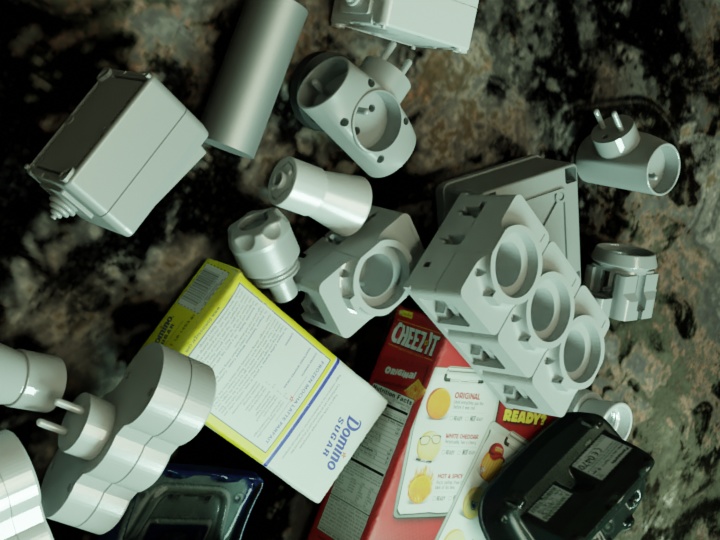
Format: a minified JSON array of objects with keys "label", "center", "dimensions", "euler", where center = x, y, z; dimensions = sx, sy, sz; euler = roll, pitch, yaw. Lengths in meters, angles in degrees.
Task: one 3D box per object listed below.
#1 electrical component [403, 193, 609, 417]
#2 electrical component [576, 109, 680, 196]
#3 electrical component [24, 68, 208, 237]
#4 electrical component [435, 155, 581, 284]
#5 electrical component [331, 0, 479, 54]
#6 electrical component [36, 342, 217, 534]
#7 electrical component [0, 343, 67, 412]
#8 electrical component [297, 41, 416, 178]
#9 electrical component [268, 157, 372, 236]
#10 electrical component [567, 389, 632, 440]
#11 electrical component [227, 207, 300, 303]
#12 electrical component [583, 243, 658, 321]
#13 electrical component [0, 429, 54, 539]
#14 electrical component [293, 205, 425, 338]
[{"label":"electrical component","center":[0.113,0.026,0.774],"dimensions":[0.150,0.062,0.089],"euler":[49,62,-33]},{"label":"electrical component","center":[0.217,-0.102,0.897],"dimensions":[0.043,0.077,0.079],"euler":[-46,125,-19]},{"label":"electrical component","center":[-0.144,-0.062,0.631],"dimensions":[0.061,0.062,0.096],"euler":[45,73,-37]},{"label":"electrical component","center":[0.119,-0.026,0.853],"dimensions":[0.109,0.056,0.108],"euler":[-19,113,-34]},{"label":"electrical component","center":[0.028,-0.189,0.734],"dimensions":[0.096,0.062,0.061],"euler":[6,98,-39]},{"label":"electrical component","center":[-0.155,0.096,0.641],"dimensions":[0.074,0.052,0.138],"euler":[29,115,-31]},{"label":"electrical component","center":[-0.206,0.062,0.629],"dimensions":[0.065,0.044,0.044],"euler":[19,89,-45]},{"label":"electrical component","center":[0.008,-0.116,0.719],"dimensions":[0.077,0.044,0.079],"euler":[42,76,-38]},{"label":"electrical component","center":[-0.030,-0.053,0.739],"dimensions":[0.065,0.044,0.044],"euler":[18,90,-35]},{"label":"electrical component","center":[0.209,0.132,0.966],"dimensions":[0.045,0.055,0.045],"euler":[-11,108,-36]},{"label":"electrical component","center":[-0.061,-0.007,0.724],"dimensions":[0.043,0.043,0.062],"euler":[-37,123,-25]},{"label":"electrical component","center":[0.230,0.009,0.951],"dimensions":[0.078,0.058,0.057],"euler":[-4,107,-38]},{"label":"electrical component","center":[-0.223,0.169,0.634],"dimensions":[0.074,0.052,0.138],"euler":[-22,114,-32]},{"label":"electrical component","center":[0.000,0.000,0.766],"dimensions":[0.089,0.056,0.050],"euler":[-41,123,-23]}]
